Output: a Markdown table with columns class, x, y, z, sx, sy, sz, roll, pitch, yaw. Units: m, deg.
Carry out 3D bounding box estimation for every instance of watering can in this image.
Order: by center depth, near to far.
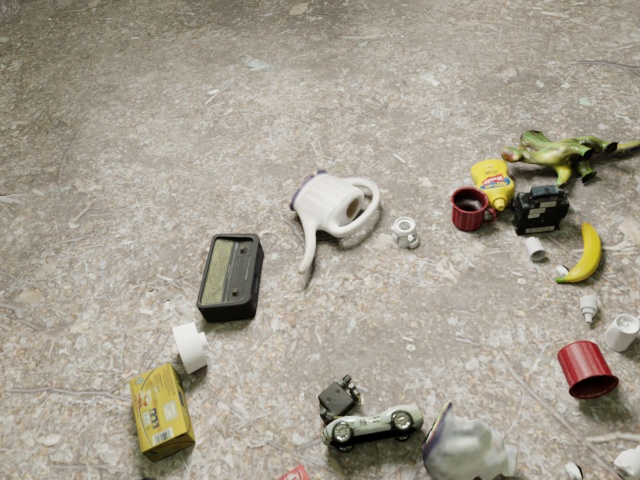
| class | x | y | z | sx | sy | sz | roll | pitch | yaw |
| --- | --- | --- | --- | --- | --- | --- | --- | --- | --- |
| watering can | 0.004 | -0.069 | 1.371 | 0.227 | 0.101 | 0.352 | 31 | 60 | 32 |

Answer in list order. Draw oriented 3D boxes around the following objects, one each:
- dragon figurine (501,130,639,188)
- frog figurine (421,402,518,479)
| class | x | y | z | sx | sy | sz | roll | pitch | yaw |
| --- | --- | --- | --- | --- | --- | --- | --- | --- | --- |
| dragon figurine | 0.674 | -0.264 | 1.437 | 0.413 | 0.119 | 0.247 | -17 | 41 | -24 |
| frog figurine | 0.270 | 0.390 | 0.929 | 0.160 | 0.122 | 0.137 | 29 | 92 | 19 |
